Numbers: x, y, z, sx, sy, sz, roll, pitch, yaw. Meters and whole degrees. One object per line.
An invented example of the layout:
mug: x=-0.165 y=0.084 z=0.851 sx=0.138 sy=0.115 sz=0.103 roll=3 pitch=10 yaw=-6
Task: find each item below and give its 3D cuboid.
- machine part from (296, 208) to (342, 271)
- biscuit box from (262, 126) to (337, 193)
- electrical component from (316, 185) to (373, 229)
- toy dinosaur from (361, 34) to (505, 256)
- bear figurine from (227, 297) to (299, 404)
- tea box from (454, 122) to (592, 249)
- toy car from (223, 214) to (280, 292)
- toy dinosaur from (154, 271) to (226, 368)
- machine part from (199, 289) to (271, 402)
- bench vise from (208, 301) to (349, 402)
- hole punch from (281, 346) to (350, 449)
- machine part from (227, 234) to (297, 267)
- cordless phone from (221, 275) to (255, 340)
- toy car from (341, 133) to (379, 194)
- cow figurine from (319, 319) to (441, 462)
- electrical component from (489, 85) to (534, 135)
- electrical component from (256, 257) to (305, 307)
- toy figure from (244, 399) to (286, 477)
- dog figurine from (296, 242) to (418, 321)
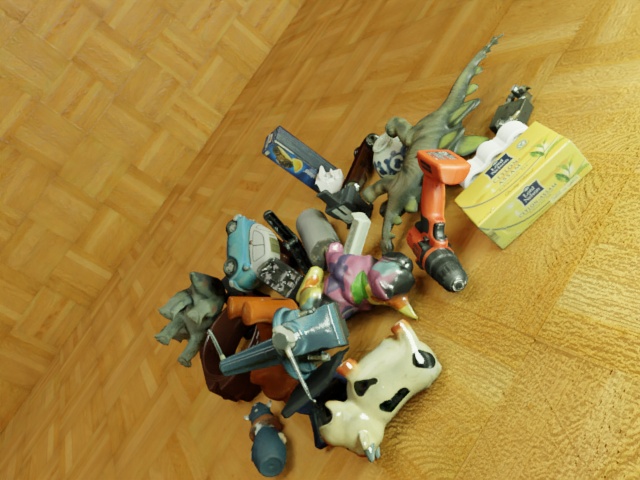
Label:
machine part: x=-0.002 y=-0.004 z=1.178 sx=0.079 sy=0.079 sz=0.243 roll=-48 pitch=27 yaw=11
biscuit box: x=-0.045 y=-0.193 z=1.334 sx=0.059 sy=0.202 sz=0.063 roll=-35 pitch=33 yaw=39
electrical component: x=0.046 y=-0.078 z=1.141 sx=0.075 sy=0.119 sz=0.048 roll=-30 pitch=35 yaw=44
toy dinosaur: x=0.215 y=-0.179 z=1.012 sx=0.199 sy=0.105 sz=0.471 roll=8 pitch=74 yaw=53
bear figurine: x=-0.097 y=0.202 z=0.968 sx=0.120 sy=0.132 sz=0.195 roll=6 pitch=91 yaw=61
tea box: x=0.294 y=-0.081 z=0.792 sx=0.169 sy=0.068 sz=0.098 roll=-48 pitch=26 yaw=14
toy car: x=-0.133 y=0.026 z=1.113 sx=0.103 sy=0.109 sz=0.161 roll=-7 pitch=73 yaw=21
toy dinosaur: x=-0.282 y=0.156 z=1.262 sx=0.404 sy=0.131 sz=0.192 roll=-56 pitch=2 yaw=42
machine part: x=-0.160 y=0.218 z=1.133 sx=0.201 sy=0.087 sz=0.201 roll=-50 pitch=33 yaw=10
bench vise: x=-0.062 y=0.167 z=0.824 sx=0.241 sy=0.128 sz=0.223 roll=-21 pitch=-2 yaw=18
hole punch: x=0.014 y=0.250 z=0.851 sx=0.142 sy=0.092 sz=0.116 roll=-46 pitch=2 yaw=20
machine part: x=-0.137 y=0.017 z=1.269 sx=0.056 sy=0.179 sz=0.179 roll=-54 pitch=26 yaw=6
cordless phone: x=-0.161 y=0.137 z=1.289 sx=0.146 sy=0.088 sz=0.184 roll=-45 pitch=38 yaw=15
toy car: x=0.089 y=-0.156 z=1.240 sx=0.089 sy=0.053 sz=0.202 roll=-35 pitch=29 yaw=63
cow figurine: x=0.082 y=0.215 z=0.746 sx=0.195 sy=0.085 sz=0.127 roll=-38 pitch=68 yaw=-2
electrical component: x=0.332 y=-0.222 z=0.929 sx=0.102 sy=0.045 sz=0.078 roll=-59 pitch=28 yaw=-12
electrical component: x=-0.045 y=0.094 z=1.063 sx=0.058 sy=0.134 sz=0.114 roll=-58 pitch=-17 yaw=-2
toy figure: x=-0.095 y=0.340 z=0.931 sx=0.155 sy=0.064 sz=0.057 roll=-124 pitch=31 yaw=-67
dog figurine: x=0.068 y=0.093 z=0.913 sx=0.191 sy=0.108 sz=0.219 roll=-54 pitch=28 yaw=-2
